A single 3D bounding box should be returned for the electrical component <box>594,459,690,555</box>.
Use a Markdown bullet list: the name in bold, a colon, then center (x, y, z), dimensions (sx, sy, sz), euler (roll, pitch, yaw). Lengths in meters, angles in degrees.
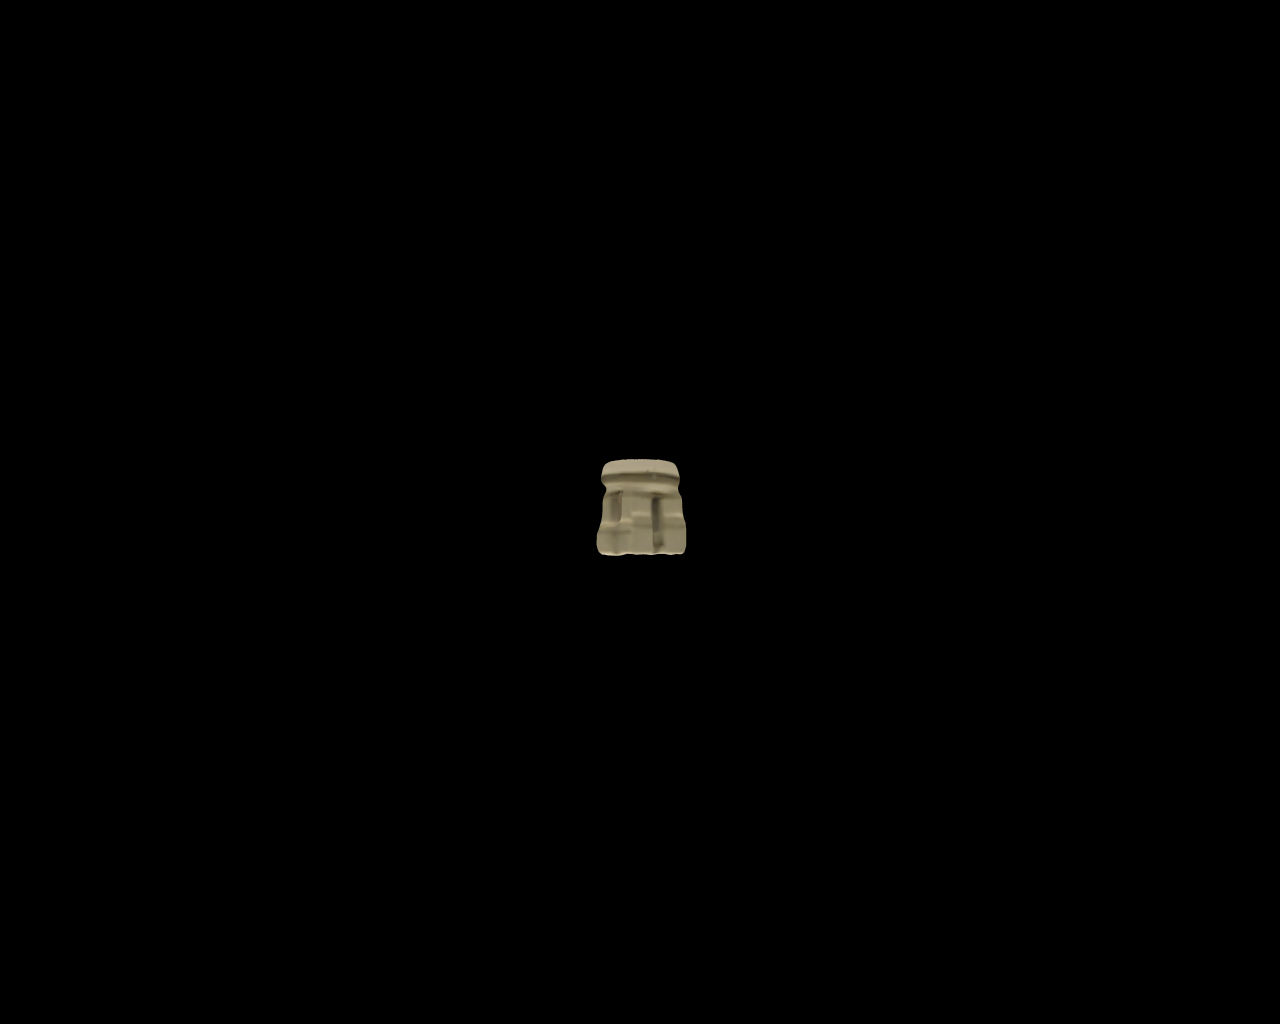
- **electrical component**: center (0.001, -0.003, 0.650), dimensions (0.066, 0.055, 0.048), euler (3, -5, -37)
